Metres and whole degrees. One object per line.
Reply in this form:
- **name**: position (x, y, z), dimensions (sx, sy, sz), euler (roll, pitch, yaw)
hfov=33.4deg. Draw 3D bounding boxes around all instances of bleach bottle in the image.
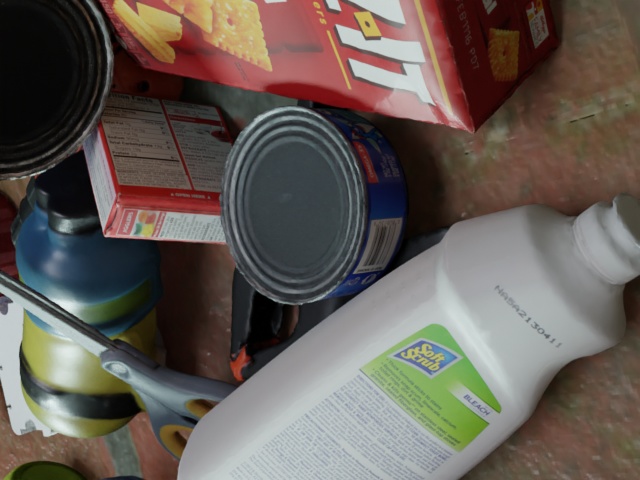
- **bleach bottle**: position (0.045, 0.065, 0.462), dimensions (0.102, 0.068, 0.251), euler (38, 128, -15)

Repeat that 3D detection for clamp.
- **clamp**: position (-0.003, 0.001, 0.520), dimensions (0.172, 0.039, 0.120), euler (-47, 59, 37)

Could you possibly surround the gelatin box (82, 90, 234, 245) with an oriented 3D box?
- **gelatin box**: position (-0.078, -0.037, 0.538), dimensions (0.030, 0.073, 0.089), euler (-64, 35, 34)

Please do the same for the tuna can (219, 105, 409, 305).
- **tuna can**: position (-0.003, -0.016, 0.469), dimensions (0.086, 0.033, 0.086), euler (4, 97, 42)

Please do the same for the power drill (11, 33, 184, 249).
- **power drill**: position (-0.172, -0.099, 0.647), dimensions (0.185, 0.057, 0.188), euler (-46, 71, 38)

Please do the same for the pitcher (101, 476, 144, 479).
- **pitcher**: position (-0.072, 0.246, 0.596), dimensions (0.243, 0.144, 0.149), euler (10, 139, 39)

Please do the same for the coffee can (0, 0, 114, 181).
- **coffee can**: position (-0.182, -0.099, 0.531), dimensions (0.140, 0.102, 0.103), euler (29, 120, 44)

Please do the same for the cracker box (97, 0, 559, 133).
- **cracker box**: position (-0.026, -0.138, 0.431), dimensions (0.214, 0.072, 0.164), euler (18, 144, 41)

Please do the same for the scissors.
- **scissors**: position (-0.104, 0.076, 0.573), dimensions (0.201, 0.016, 0.096), euler (27, 139, -7)

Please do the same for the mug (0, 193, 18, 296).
- **mug**: position (-0.260, -0.003, 0.741), dimensions (0.093, 0.081, 0.117), euler (-4, 98, 45)
